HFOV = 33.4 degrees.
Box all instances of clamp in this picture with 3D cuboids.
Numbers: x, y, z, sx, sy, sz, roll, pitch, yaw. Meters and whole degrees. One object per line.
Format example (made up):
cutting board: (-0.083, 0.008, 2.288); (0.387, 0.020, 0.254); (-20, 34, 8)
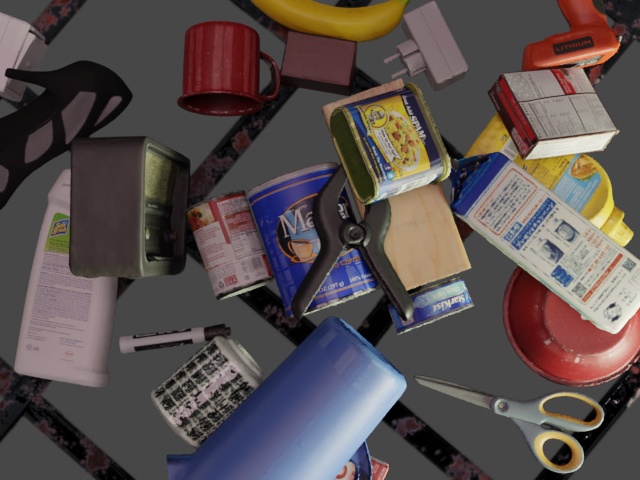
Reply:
clamp: (0.041, 0.003, 1.053); (0.120, 0.039, 0.171); (11, 81, -13)

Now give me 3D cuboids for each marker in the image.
marker: (-0.156, 0.107, 1.157); (0.121, 0.020, 0.020); (-7, 86, 2)

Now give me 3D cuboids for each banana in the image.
banana: (0.005, -0.252, 1.168); (0.198, 0.037, 0.069); (7, 70, 2)

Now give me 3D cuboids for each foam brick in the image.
foam brick: (0.000, -0.191, 1.154); (0.078, 0.053, 0.051); (10, 86, 3)

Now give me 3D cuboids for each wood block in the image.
wood block: (0.079, -0.052, 1.122); (0.090, 0.091, 0.206); (-20, 86, 2)

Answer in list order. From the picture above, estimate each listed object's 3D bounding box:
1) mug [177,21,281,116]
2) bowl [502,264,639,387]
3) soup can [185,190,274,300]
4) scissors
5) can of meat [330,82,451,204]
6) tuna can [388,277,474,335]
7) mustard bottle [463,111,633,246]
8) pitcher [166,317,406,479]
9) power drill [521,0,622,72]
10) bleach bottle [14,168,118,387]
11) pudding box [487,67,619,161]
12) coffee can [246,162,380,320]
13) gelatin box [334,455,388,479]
mug: (-0.095, -0.182, 1.147); (0.117, 0.093, 0.081); (5, 80, -28)
bowl: (0.276, 0.075, 1.122); (0.162, 0.055, 0.162); (0, 86, 3)
soup can: (-0.095, 0.006, 1.137); (0.068, 0.068, 0.102); (-20, 86, 1)
scissors: (0.199, 0.196, 1.136); (0.202, 0.016, 0.096); (2, 86, 3)
can of meat: (0.066, -0.092, 1.033); (0.083, 0.058, 0.102); (-19, 81, -21)
tuna can: (0.115, 0.068, 1.114); (0.086, 0.086, 0.034); (-21, 83, 1)
mustard bottle: (0.248, -0.056, 1.129); (0.191, 0.058, 0.096); (36, 75, 4)
pitcher: (-0.021, 0.205, 1.075); (0.243, 0.149, 0.145); (-48, 55, 0)
power drill: (0.235, -0.273, 1.146); (0.184, 0.057, 0.187); (-12, 86, 2)
bleach bottle: (-0.256, 0.026, 1.148); (0.102, 0.068, 0.251); (10, 84, 2)
pudding box: (0.242, -0.133, 1.110); (0.113, 0.039, 0.090); (-10, 64, -26)
coffee can: (-0.007, 0.001, 1.116); (0.103, 0.103, 0.140); (-19, 86, 1)
gelatin box: (0.022, 0.264, 1.132); (0.073, 0.030, 0.089); (24, 87, 5)
